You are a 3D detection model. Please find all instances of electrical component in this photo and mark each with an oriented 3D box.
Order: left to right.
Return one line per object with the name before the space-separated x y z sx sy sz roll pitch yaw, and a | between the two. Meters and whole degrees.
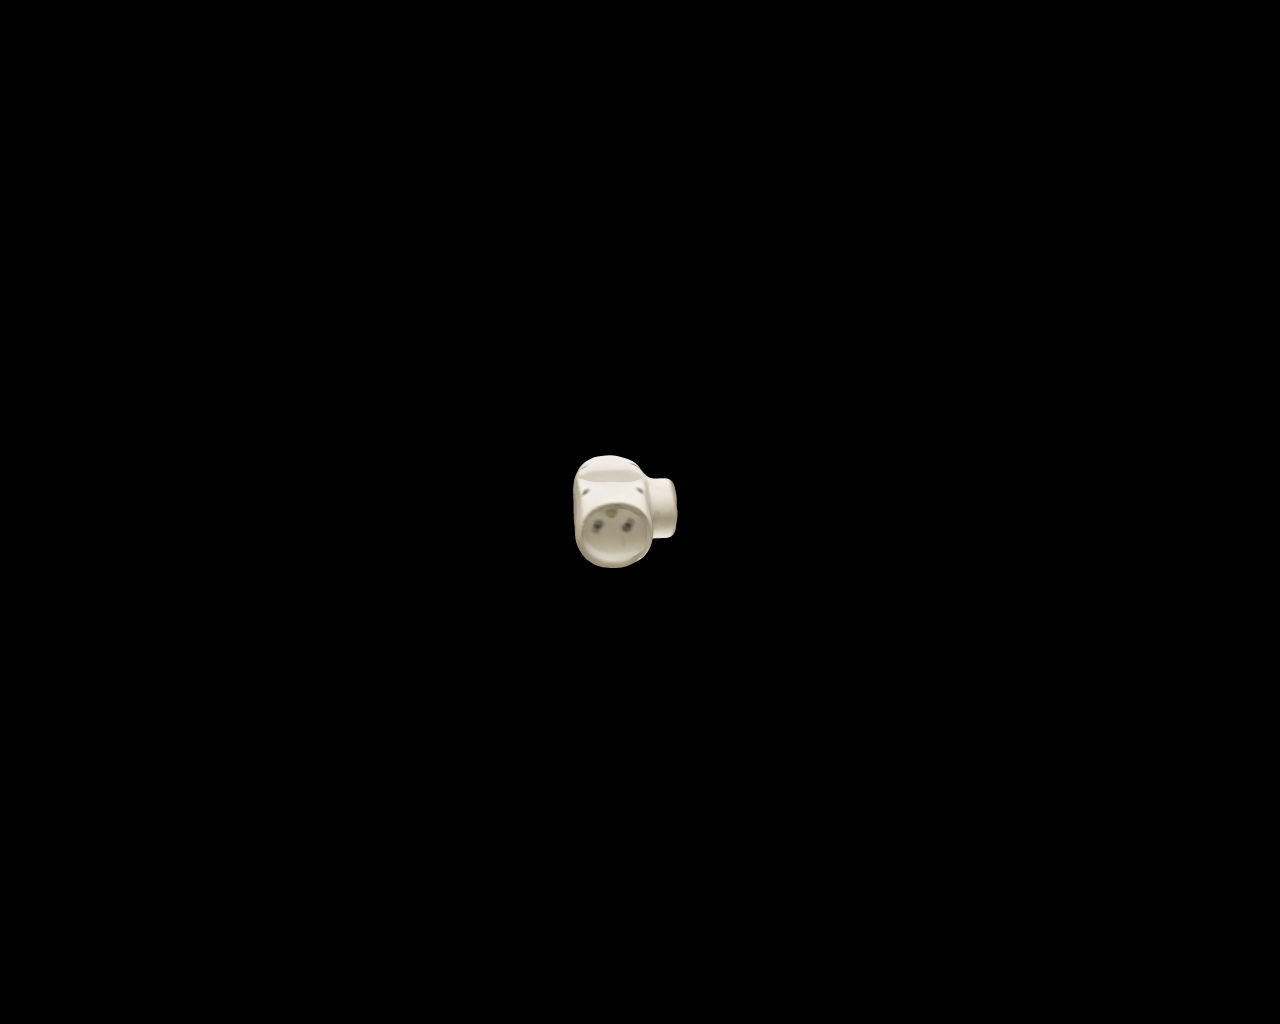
electrical component | 0.001 -0.003 0.650 0.079 0.043 0.077 -1 24 -3
